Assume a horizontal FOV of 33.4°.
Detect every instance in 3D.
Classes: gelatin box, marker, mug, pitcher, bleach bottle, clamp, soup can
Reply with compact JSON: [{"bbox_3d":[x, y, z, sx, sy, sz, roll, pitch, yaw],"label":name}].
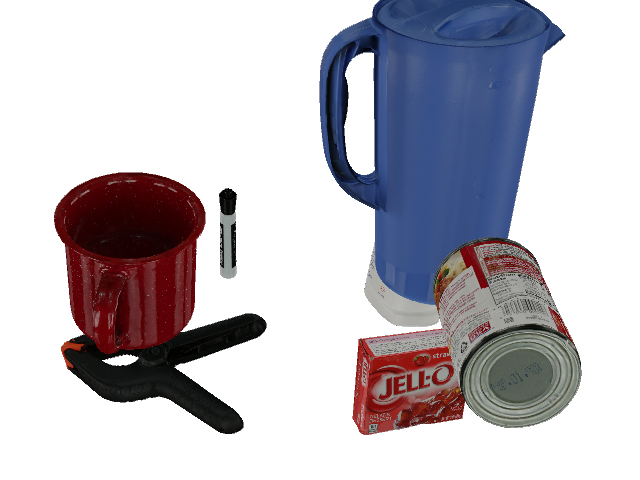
[{"bbox_3d":[0.071,0.109,0.833,0.089,0.073,0.030,-6,29,-19],"label":"gelatin box"},{"bbox_3d":[-0.102,-0.008,1.177,0.020,0.121,0.020,2,41,-2],"label":"marker"},{"bbox_3d":[-0.122,0.023,0.677,0.093,0.081,0.117,6,39,0],"label":"mug"},{"bbox_3d":[0.092,-0.071,0.853,0.149,0.243,0.144,19,36,26],"label":"pitcher"},{"bbox_3d":[0.108,-0.039,1.160,0.068,0.251,0.103,1,22,-23],"label":"bleach bottle"},{"bbox_3d":[-0.129,0.097,0.901,0.171,0.039,0.120,12,40,11],"label":"clamp"},{"bbox_3d":[0.106,0.051,0.615,0.068,0.068,0.102,0,28,-3],"label":"soup can"}]
